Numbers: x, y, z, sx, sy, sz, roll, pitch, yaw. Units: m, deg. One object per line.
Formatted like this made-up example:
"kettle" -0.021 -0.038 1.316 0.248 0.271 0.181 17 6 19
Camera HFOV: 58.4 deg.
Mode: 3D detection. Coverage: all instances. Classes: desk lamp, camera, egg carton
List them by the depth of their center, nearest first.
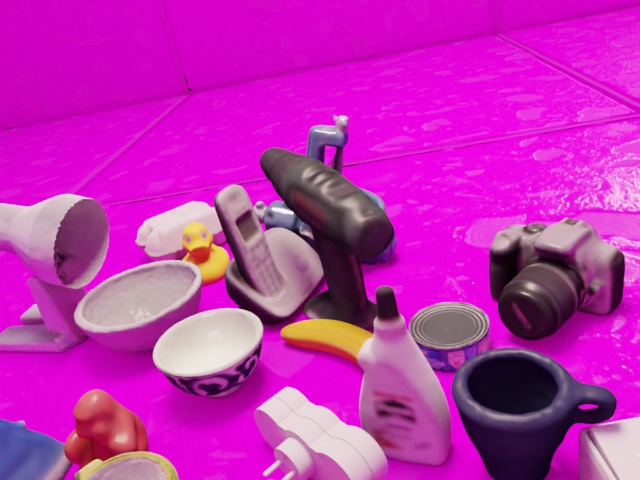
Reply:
"camera" 0.242 0.039 0.635 0.137 0.101 0.142 -31 31 -34
"desk lamp" -0.376 0.042 0.774 0.202 0.214 0.118 -4 27 17
"egg carton" -0.236 -0.012 0.991 0.151 0.069 0.107 -27 29 -28

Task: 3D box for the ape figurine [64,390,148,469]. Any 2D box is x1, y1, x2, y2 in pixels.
"ape figurine" -0.207 0.184 0.548 0.077 0.092 0.076 8 32 36

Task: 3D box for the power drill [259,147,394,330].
"power drill" 0.006 0.002 0.690 0.076 0.209 0.228 -25 28 -25

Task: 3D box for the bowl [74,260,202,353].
"bowl" -0.227 0.097 0.756 0.167 0.075 0.167 -10 25 5

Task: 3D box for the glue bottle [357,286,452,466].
"glue bottle" 0.064 0.112 0.479 0.078 0.173 0.037 0 28 24

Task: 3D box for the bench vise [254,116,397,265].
"bench vise" -0.007 -0.059 0.809 0.207 0.220 0.121 -10 26 5

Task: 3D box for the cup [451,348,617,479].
"cup" 0.167 0.147 0.451 0.117 0.095 0.092 -2 27 20

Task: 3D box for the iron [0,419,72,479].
"iron" -0.351 0.217 0.485 0.118 0.142 0.259 11 34 40

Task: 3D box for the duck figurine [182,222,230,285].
"duck figurine" -0.189 0.012 0.902 0.077 0.086 0.104 -17 26 -9

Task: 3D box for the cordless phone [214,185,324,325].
"cordless phone" -0.069 0.002 0.752 0.093 0.185 0.148 1 29 26
